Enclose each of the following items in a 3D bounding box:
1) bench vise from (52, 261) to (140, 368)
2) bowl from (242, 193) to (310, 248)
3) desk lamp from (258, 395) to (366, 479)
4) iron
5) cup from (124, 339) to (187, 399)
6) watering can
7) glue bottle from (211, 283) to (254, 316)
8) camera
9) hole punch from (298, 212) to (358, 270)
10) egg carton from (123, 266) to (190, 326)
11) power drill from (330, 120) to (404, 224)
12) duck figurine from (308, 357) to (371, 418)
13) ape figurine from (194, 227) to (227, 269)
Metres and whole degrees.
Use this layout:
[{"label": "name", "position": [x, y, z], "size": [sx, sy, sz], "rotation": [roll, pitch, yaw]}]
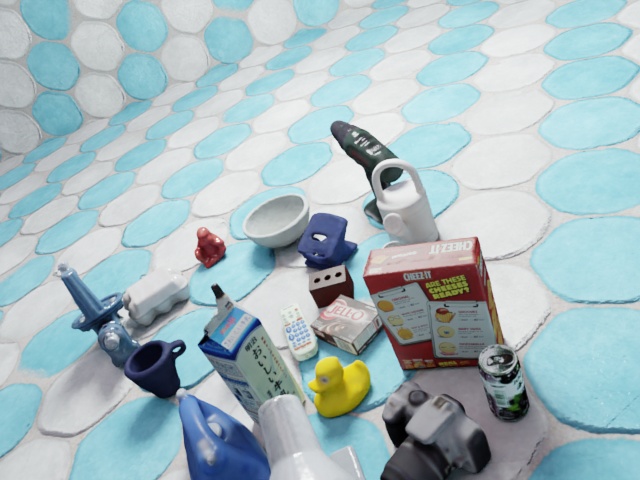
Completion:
[{"label": "bench vise", "position": [-0.456, 0.144, 1.193], "size": [0.206, 0.220, 0.122], "rotation": [13, 48, 42]}, {"label": "bowl", "position": [-0.092, -0.032, 1.341], "size": [0.167, 0.075, 0.167], "rotation": [-16, 34, 12]}, {"label": "desk lamp", "position": [-0.007, 0.303, 0.700], "size": [0.118, 0.214, 0.202], "rotation": [-25, 34, -2]}, {"label": "iron", "position": [-0.174, 0.300, 0.874], "size": [0.119, 0.142, 0.257], "rotation": [-34, 35, -15]}, {"label": "cup", "position": [-0.290, 0.242, 1.068], "size": [0.118, 0.095, 0.091], "rotation": [-30, 34, -9]}, {"label": "watering can", "position": [0.164, -0.070, 1.125], "size": [0.101, 0.194, 0.172], "rotation": [-20, 34, 7]}, {"label": "glue bottle", "position": [-0.158, 0.144, 1.049], "size": [0.078, 0.173, 0.037], "rotation": [-27, 34, -4]}, {"label": "camera", "position": [0.129, 0.271, 0.761], "size": [0.137, 0.101, 0.142], "rotation": [-41, 37, -24]}, {"label": "hole punch", "position": [0.011, 0.004, 1.211], "size": [0.108, 0.091, 0.101], "rotation": [11, 47, 41]}, {"label": "egg carton", "position": [-0.372, 0.124, 1.304], "size": [0.150, 0.069, 0.107], "rotation": [-36, 35, -17]}, {"label": "power drill", "position": [0.111, -0.147, 1.251], "size": [0.076, 0.209, 0.228], "rotation": [-33, 35, -13]}, {"label": "duck figurine", "position": [0.027, 0.220, 0.909], "size": [0.105, 0.086, 0.077], "rotation": [-34, 35, -14]}, {"label": "ape figurine", "position": [-0.270, 0.009, 1.378], "size": [0.077, 0.092, 0.076], "rotation": [-15, 35, 14]}]
